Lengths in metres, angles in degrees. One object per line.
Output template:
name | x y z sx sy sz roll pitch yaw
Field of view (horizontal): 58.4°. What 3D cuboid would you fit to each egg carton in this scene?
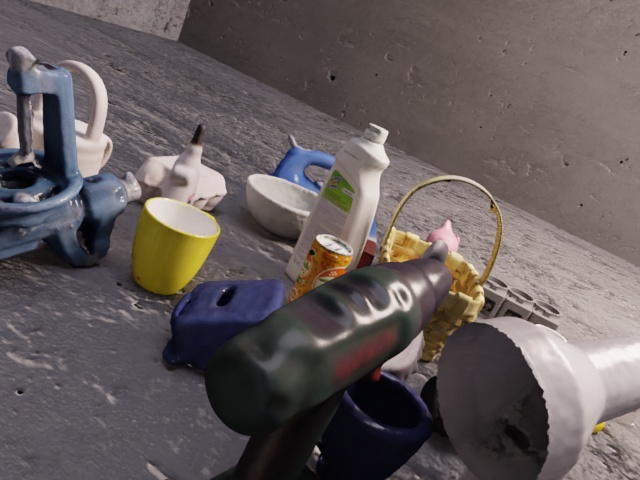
egg carton | -0.222 -0.087 0.917 0.107 0.069 0.150 28 18 12

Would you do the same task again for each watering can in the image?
watering can | -0.313 -0.117 0.686 0.101 0.194 0.173 22 18 -6

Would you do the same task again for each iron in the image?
iron | 0.019 -0.099 1.134 0.258 0.141 0.118 23 18 -4

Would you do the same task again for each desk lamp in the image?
desk lamp | 0.175 0.165 0.467 0.204 0.213 0.117 12 21 -32

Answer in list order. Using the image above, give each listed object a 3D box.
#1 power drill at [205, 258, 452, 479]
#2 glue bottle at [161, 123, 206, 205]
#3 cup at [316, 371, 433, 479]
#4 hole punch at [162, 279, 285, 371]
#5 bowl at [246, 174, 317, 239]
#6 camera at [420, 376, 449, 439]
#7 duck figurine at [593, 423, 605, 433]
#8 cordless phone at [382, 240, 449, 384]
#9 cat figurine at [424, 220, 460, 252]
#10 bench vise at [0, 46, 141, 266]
power drill | 0.001 0.111 0.411 0.075 0.208 0.230 33 20 27
glue bottle | -0.183 -0.072 0.756 0.037 0.173 0.078 22 18 -6
cup | 0.025 0.161 0.484 0.117 0.095 0.092 33 20 26
hole punch | -0.094 0.078 0.577 0.101 0.091 0.108 22 18 -5
bowl | -0.060 -0.048 0.999 0.167 0.075 0.167 21 18 -7
camera | 0.177 0.169 0.641 0.137 0.101 0.142 14 21 -28
duck figurine | 0.356 0.205 0.786 0.104 0.086 0.077 24 18 0
cordless phone | 0.078 0.087 0.614 0.094 0.185 0.148 25 18 6
cat figurine | 0.238 0.019 1.113 0.067 0.118 0.128 34 21 29
bench vise | -0.278 -0.081 0.587 0.121 0.220 0.208 27 18 12
